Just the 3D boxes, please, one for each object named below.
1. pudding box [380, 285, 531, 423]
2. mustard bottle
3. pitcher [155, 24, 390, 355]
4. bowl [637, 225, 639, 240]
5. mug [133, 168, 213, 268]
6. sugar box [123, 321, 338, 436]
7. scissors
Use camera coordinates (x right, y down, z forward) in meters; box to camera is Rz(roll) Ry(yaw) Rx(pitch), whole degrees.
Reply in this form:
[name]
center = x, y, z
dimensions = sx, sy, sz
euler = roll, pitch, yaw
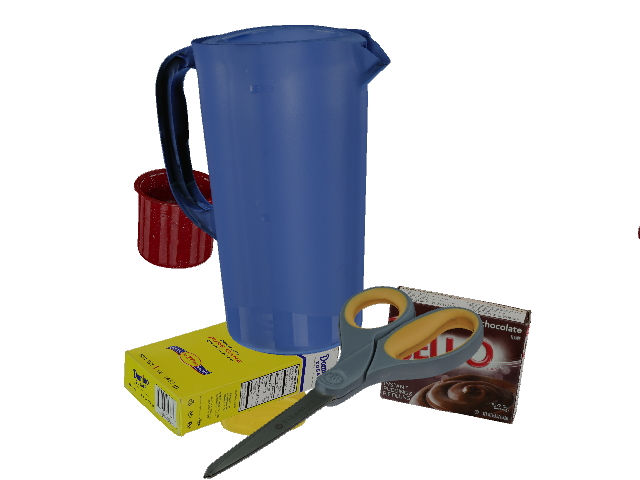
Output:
[pudding box]
center = 0.109, 0.092, 0.867
dimensions = 0.113, 0.090, 0.039
euler = 9, 22, 12
[mustard bottle]
center = -0.073, 0.147, 1.244
dimensions = 0.096, 0.058, 0.191
euler = -4, 30, -6
[pitcher]
center = -0.035, -0.042, 0.821
dimensions = 0.144, 0.243, 0.149
euler = -9, 17, -23
[bowl]
center = 0.421, 0.022, 1.145
dimensions = 0.162, 0.055, 0.162
euler = -1, 25, 0
[mug]
center = -0.158, -0.028, 1.156
dimensions = 0.093, 0.081, 0.117
euler = -3, 29, -19
[sugar box]
center = -0.079, 0.114, 0.971
dimensions = 0.175, 0.048, 0.093
euler = -17, 35, -36
[scissors]
center = 0.003, 0.072, 0.616
dimensions = 0.201, 0.016, 0.096
euler = -18, 33, -26
